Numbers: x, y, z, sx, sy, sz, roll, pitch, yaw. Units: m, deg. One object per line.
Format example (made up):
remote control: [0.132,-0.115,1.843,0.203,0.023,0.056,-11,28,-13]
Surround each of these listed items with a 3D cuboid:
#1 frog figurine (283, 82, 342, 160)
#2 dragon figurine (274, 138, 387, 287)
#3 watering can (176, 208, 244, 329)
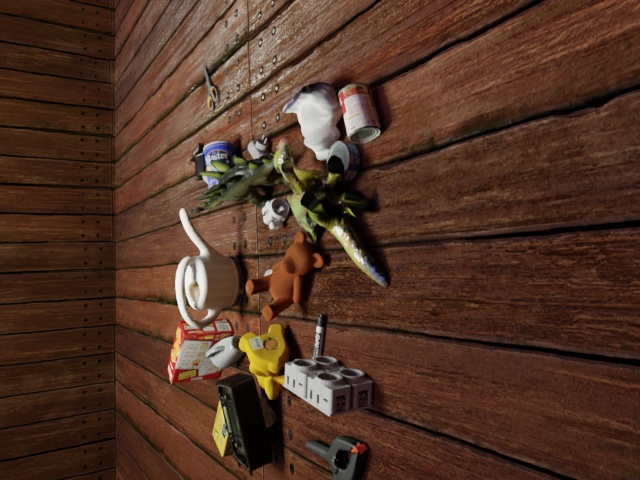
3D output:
frog figurine: [0.006,-0.267,1.153,0.135,0.125,0.159,-31,100,44]
dragon figurine: [0.003,-0.057,1.134,0.413,0.123,0.239,62,165,9]
watering can: [-0.329,0.083,1.528,0.103,0.224,0.349,-7,83,38]
